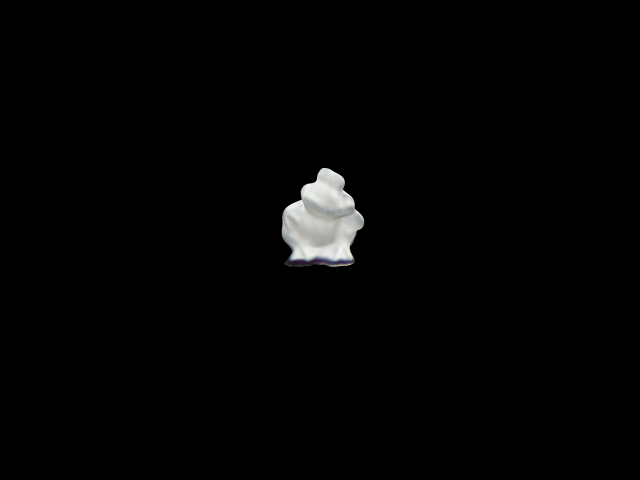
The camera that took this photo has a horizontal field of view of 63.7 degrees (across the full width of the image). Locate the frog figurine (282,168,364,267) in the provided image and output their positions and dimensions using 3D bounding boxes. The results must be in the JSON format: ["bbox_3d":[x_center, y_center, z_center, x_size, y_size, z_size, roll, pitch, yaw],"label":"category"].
[{"bbox_3d":[0.003,-0.043,0.850,0.137,0.157,0.124,7,16,23],"label":"frog figurine"}]
